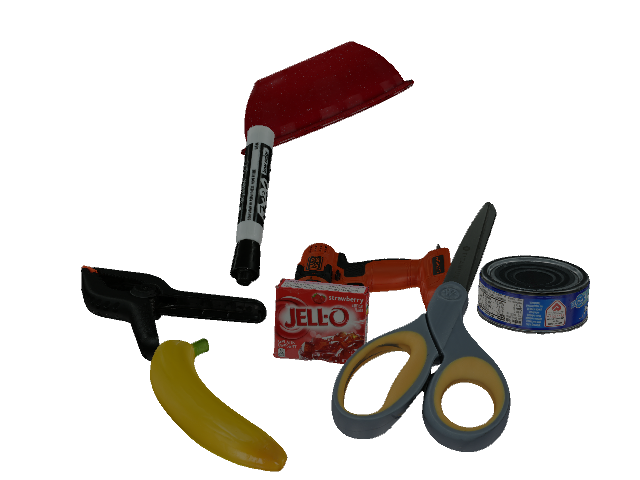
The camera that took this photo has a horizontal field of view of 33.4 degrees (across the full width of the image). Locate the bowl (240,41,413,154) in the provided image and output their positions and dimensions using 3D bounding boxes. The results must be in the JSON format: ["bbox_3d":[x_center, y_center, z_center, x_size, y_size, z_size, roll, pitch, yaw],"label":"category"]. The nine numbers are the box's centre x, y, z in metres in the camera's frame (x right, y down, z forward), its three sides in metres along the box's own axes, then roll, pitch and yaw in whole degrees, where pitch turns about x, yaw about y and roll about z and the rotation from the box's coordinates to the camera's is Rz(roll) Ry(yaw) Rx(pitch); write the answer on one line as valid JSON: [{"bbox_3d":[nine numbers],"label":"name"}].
[{"bbox_3d":[-0.004,-0.129,0.921,0.162,0.055,0.162,-22,9,4],"label":"bowl"}]

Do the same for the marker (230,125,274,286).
[{"bbox_3d":[-0.045,-0.024,0.708,0.020,0.121,0.020,3,-33,2],"label":"marker"}]

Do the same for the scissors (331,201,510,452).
[{"bbox_3d":[0.083,0.044,0.573,0.096,0.016,0.201,23,45,29],"label":"scissors"}]

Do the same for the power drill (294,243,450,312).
[{"bbox_3d":[0.059,0.058,1.234,0.187,0.057,0.184,1,28,5],"label":"power drill"}]

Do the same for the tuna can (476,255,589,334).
[{"bbox_3d":[0.166,0.041,0.831,0.086,0.034,0.086,0,19,0],"label":"tuna can"}]

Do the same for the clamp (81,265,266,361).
[{"bbox_3d":[-0.185,0.069,1.112,0.210,0.036,0.164,15,20,29],"label":"clamp"}]

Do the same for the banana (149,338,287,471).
[{"bbox_3d":[-0.092,0.123,0.844,0.069,0.037,0.198,-9,28,-22],"label":"banana"}]

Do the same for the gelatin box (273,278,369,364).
[{"bbox_3d":[0.001,0.078,1.022,0.089,0.073,0.030,5,15,9],"label":"gelatin box"}]
